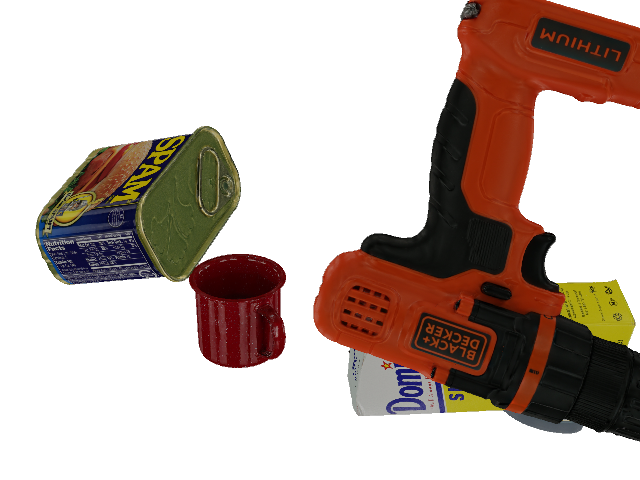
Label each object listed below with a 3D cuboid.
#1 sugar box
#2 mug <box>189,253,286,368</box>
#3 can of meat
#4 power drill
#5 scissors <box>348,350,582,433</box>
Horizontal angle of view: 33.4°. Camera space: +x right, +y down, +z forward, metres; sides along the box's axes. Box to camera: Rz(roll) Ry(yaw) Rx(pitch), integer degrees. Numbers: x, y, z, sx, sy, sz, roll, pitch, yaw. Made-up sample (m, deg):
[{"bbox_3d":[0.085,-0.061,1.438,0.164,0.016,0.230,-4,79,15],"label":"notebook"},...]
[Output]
[{"bbox_3d":[0.109,0.073,0.711,0.176,0.093,0.048,-4,45,-6],"label":"sugar box"},{"bbox_3d":[-0.072,0.074,1.032,0.093,0.081,0.117,-22,35,-35],"label":"mug"},{"bbox_3d":[-0.108,-0.019,0.634,0.084,0.057,0.102,-6,35,29],"label":"can of meat"},{"bbox_3d":[0.107,-0.011,0.502,0.184,0.188,0.057,18,6,2],"label":"power drill"},{"bbox_3d":[0.134,0.109,0.917,0.202,0.016,0.096,21,34,21],"label":"scissors"}]
